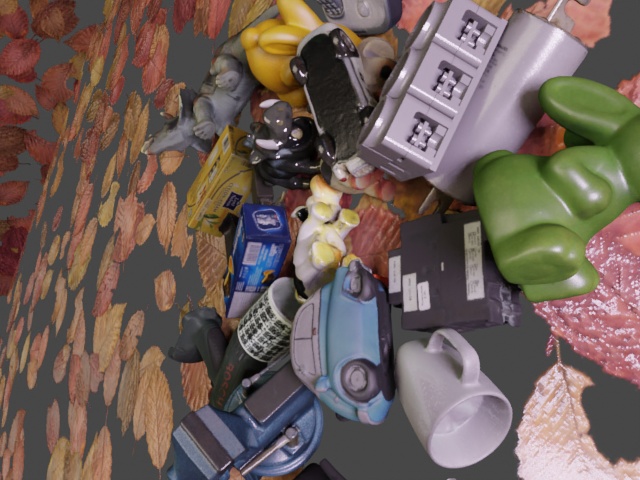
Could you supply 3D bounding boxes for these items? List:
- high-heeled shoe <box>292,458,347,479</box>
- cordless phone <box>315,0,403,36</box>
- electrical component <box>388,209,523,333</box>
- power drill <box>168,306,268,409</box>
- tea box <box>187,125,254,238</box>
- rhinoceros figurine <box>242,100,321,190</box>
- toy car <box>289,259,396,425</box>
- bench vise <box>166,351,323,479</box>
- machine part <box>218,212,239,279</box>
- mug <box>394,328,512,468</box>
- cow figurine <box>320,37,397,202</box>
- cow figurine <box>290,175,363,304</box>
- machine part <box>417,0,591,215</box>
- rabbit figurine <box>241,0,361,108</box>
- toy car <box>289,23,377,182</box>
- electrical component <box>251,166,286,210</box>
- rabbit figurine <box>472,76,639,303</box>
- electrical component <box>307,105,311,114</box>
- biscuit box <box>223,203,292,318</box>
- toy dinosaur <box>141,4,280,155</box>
[{"bbox_3d":[0.016,0.324,0.591,0.145,0.086,0.248,47,140,15],"label":"high-heeled shoe"},{"bbox_3d":[0.013,-0.344,0.689,0.147,0.184,0.088,30,99,52],"label":"cordless phone"},{"bbox_3d":[0.126,0.032,0.527,0.134,0.058,0.115,-15,65,50],"label":"electrical component"},{"bbox_3d":[-0.166,0.213,0.831,0.207,0.086,0.232,39,108,55],"label":"power drill"},{"bbox_3d":[-0.166,-0.100,0.931,0.169,0.068,0.098,-51,34,31],"label":"tea box"},{"bbox_3d":[-0.048,-0.126,0.722,0.190,0.112,0.073,121,155,-76],"label":"rhinoceros figurine"},{"bbox_3d":[0.020,0.104,0.546,0.103,0.109,0.161,-8,77,17],"label":"toy car"},{"bbox_3d":[-0.080,0.238,0.616,0.129,0.240,0.223,30,61,18],"label":"bench vise"},{"bbox_3d":[-0.137,0.021,0.889,0.084,0.039,0.139,-49,46,39],"label":"machine part"},{"bbox_3d":[0.109,0.129,0.488,0.107,0.081,0.109,-131,33,-60],"label":"mug"},{"bbox_3d":[0.051,-0.153,0.666,0.127,0.085,0.194,15,92,47],"label":"cow figurine"},{"bbox_3d":[0.000,-0.002,0.684,0.098,0.068,0.167,-51,29,40],"label":"cow figurine"},{"bbox_3d":[0.165,-0.120,0.506,0.243,0.079,0.079,-59,40,23],"label":"machine part"},{"bbox_3d":[-0.017,-0.274,0.755,0.173,0.162,0.122,17,80,36],"label":"rabbit figurine"},{"bbox_3d":[0.022,-0.157,0.601,0.073,0.056,0.202,-29,64,25],"label":"toy car"},{"bbox_3d":[-0.081,-0.074,0.844,0.078,0.045,0.102,104,159,-53],"label":"electrical component"},{"bbox_3d":[0.217,-0.044,0.416,0.170,0.121,0.159,-24,52,26],"label":"rabbit figurine"},{"bbox_3d":[0.011,-0.182,0.774,0.094,0.021,0.063,-4,75,52],"label":"electrical component"},{"bbox_3d":[-0.093,0.035,0.750,0.202,0.059,0.063,114,152,-48],"label":"biscuit box"},{"bbox_3d":[-0.164,-0.282,0.965,0.404,0.131,0.192,-48,45,24],"label":"toy dinosaur"}]
